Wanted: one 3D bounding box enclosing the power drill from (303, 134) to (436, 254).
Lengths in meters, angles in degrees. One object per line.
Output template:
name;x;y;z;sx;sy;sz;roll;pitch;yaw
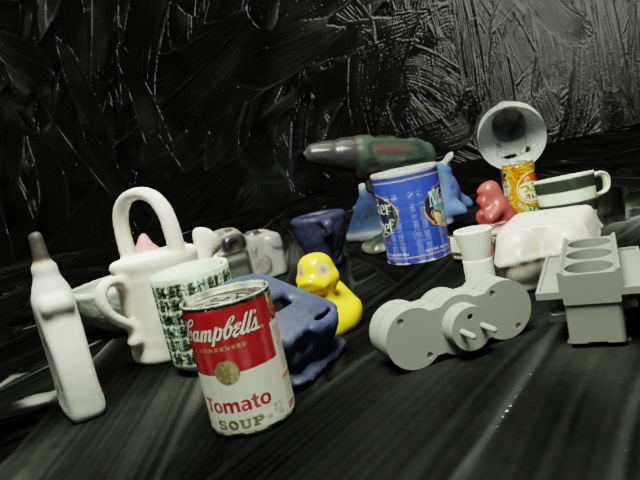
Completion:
power drill;0.100;-0.087;1.007;0.230;0.208;0.075;-14;9;-11

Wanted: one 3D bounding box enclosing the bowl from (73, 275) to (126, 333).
bowl;-0.272;0.089;0.829;0.167;0.075;0.167;-12;8;2

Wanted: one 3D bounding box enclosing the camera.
camera;-0.150;0.025;0.990;0.143;0.101;0.136;-17;10;-30

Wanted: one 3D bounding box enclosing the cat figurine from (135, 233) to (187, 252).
cat figurine;-0.282;0.042;1.009;0.128;0.118;0.067;-19;11;-37

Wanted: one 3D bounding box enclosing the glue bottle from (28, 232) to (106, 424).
glue bottle;-0.239;0.077;0.528;0.037;0.173;0.078;-17;10;-31

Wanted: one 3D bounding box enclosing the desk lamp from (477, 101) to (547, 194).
desk lamp;0.373;-0.163;1.108;0.117;0.213;0.203;-9;9;18

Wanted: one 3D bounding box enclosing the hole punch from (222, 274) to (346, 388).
hole punch;-0.039;0.076;0.526;0.100;0.091;0.109;-8;10;27

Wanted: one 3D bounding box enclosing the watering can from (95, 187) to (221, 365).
watering can;-0.186;0.033;0.668;0.100;0.194;0.173;-10;9;13

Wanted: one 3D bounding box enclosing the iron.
iron;0.158;-0.081;1.119;0.257;0.141;0.119;-9;9;23

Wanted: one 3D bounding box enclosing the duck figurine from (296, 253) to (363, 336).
duck figurine;0.003;0.055;0.629;0.077;0.086;0.105;-9;9;19

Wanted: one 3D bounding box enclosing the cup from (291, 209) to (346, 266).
cup;0.009;0.003;0.931;0.092;0.095;0.117;-14;9;-12

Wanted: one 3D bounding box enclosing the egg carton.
egg carton;0.258;0.006;0.642;0.107;0.069;0.151;-7;10;30

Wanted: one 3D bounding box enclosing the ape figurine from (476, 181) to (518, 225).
ape figurine;0.273;-0.048;0.908;0.076;0.092;0.078;-8;9;26
